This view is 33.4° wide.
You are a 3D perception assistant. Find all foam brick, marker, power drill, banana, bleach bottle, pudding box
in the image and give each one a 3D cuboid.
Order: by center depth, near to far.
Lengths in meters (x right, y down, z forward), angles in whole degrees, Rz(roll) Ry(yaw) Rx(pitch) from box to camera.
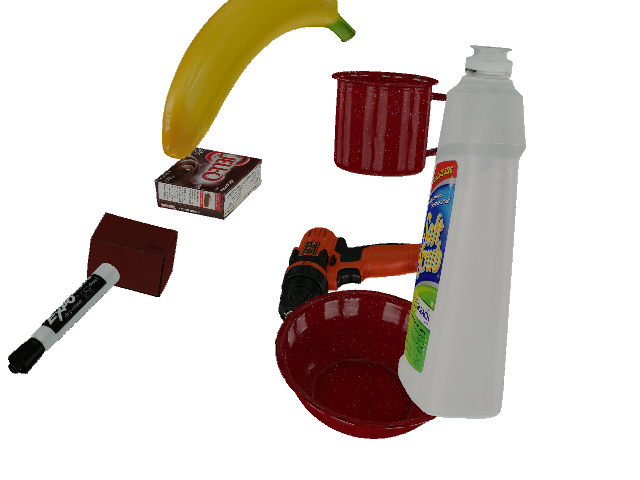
[{"bbox_3d":[-0.042,-0.127,0.696,0.037,0.069,0.197,-11,24,49],"label":"banana"},{"bbox_3d":[0.103,-0.009,0.747,0.068,0.251,0.102,3,13,-7],"label":"bleach bottle"},{"bbox_3d":[-0.200,0.061,0.834,0.020,0.020,0.121,0,36,36],"label":"marker"},{"bbox_3d":[-0.189,0.014,1.071,0.078,0.051,0.053,15,33,1],"label":"foam brick"},{"bbox_3d":[0.052,0.040,1.201,0.188,0.057,0.184,1,29,10],"label":"power drill"},{"bbox_3d":[-0.131,-0.069,1.262,0.090,0.039,0.113,10,31,17],"label":"pudding box"}]

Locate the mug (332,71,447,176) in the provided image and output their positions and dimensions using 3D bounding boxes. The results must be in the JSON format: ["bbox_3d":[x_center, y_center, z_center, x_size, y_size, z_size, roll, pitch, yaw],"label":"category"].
[{"bbox_3d":[0.066,-0.103,0.939,0.117,0.081,0.093,1,15,-9],"label":"mug"}]

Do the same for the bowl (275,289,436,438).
[{"bbox_3d":[0.040,0.115,0.907,0.162,0.055,0.162,5,39,-4],"label":"bowl"}]
